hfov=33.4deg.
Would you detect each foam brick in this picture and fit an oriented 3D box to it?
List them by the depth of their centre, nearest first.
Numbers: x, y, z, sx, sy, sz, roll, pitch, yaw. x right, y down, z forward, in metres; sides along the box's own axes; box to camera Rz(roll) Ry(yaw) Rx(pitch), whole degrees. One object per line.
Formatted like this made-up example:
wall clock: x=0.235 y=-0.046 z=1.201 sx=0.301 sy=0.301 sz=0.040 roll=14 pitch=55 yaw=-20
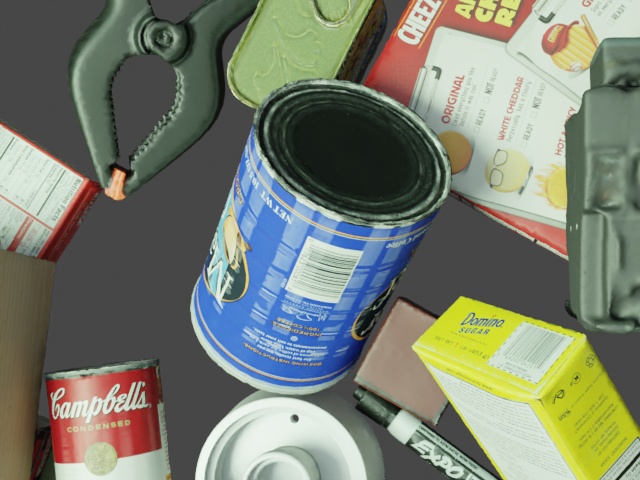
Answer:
foam brick: x=0.056 y=0.066 z=0.597 sx=0.053 sy=0.078 sz=0.051 roll=28 pitch=91 yaw=8

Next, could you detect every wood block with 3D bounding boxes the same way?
wood block: x=-0.217 y=0.106 z=0.596 sx=0.090 sy=0.091 sz=0.206 roll=5 pitch=85 yaw=7

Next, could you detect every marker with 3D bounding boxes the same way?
marker: x=0.069 y=0.124 z=0.620 sx=0.121 sy=0.020 sz=0.020 roll=36 pitch=93 yaw=9

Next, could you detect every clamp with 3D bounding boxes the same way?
clamp: x=-0.084 y=-0.124 z=0.640 sx=0.164 sy=0.036 sz=0.210 roll=10 pitch=100 yaw=-12

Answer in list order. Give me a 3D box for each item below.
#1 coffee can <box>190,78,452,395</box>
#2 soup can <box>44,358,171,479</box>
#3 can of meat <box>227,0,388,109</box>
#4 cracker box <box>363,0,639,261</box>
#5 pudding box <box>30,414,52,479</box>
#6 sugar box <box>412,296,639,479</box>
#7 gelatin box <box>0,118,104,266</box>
coffee can: x=-0.004 y=0.001 z=0.565 sx=0.103 sy=0.102 sz=0.140 roll=33 pitch=135 yaw=10
soup can: x=-0.123 y=0.125 z=0.628 sx=0.068 sy=0.068 sz=0.102 roll=-7 pitch=86 yaw=9
can of meat: x=-0.002 y=-0.112 z=0.613 sx=0.057 sy=0.084 sz=0.102 roll=27 pitch=91 yaw=10
cracker box: x=0.145 y=-0.077 z=0.593 sx=0.214 sy=0.072 sz=0.164 roll=30 pitch=92 yaw=11
pudding box: x=-0.230 y=0.136 z=0.661 sx=0.113 sy=0.039 sz=0.090 roll=22 pitch=88 yaw=7
sugar box: x=0.126 y=0.111 z=0.534 sx=0.048 sy=0.093 sz=0.176 roll=-45 pitch=118 yaw=-15
gelatin box: x=-0.192 y=-0.027 z=0.668 sx=0.089 sy=0.030 sz=0.073 roll=32 pitch=91 yaw=10
